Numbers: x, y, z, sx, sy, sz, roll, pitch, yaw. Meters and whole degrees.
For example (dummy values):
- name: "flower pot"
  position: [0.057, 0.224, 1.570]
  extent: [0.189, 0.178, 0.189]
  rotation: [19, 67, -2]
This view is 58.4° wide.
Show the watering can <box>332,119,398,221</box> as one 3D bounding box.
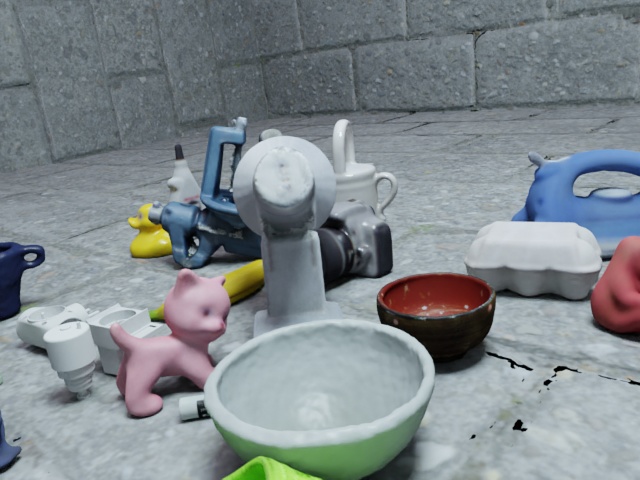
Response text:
- name: "watering can"
  position: [0.034, -0.095, 0.925]
  extent: [0.173, 0.194, 0.101]
  rotation: [-8, 17, -4]

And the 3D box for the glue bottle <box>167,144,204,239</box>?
- name: "glue bottle"
  position: [-0.244, -0.087, 1.038]
  extent: [0.037, 0.173, 0.078]
  rotation: [7, 22, 38]

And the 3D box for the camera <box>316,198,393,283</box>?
- name: "camera"
  position: [0.007, 0.003, 0.777]
  extent: [0.137, 0.101, 0.142]
  rotation: [-21, 23, -40]

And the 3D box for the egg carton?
- name: "egg carton"
  position: [0.251, 0.022, 0.679]
  extent: [0.150, 0.069, 0.107]
  rotation: [1, 19, 24]

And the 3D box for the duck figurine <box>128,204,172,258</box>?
- name: "duck figurine"
  position: [-0.280, -0.021, 0.986]
  extent: [0.104, 0.086, 0.077]
  rotation: [-7, 17, -2]

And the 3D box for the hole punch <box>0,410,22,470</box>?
- name: "hole punch"
  position: [-0.310, 0.144, 0.454]
  extent: [0.109, 0.091, 0.100]
  rotation: [-17, 20, -31]

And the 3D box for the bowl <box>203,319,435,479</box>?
- name: "bowl"
  position: [0.003, 0.126, 0.423]
  extent: [0.167, 0.075, 0.167]
  rotation: [-6, 17, 2]

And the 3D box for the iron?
- name: "iron"
  position: [0.395, -0.059, 0.765]
  extent: [0.258, 0.141, 0.118]
  rotation: [-5, 17, 4]

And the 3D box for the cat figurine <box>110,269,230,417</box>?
- name: "cat figurine"
  position: [-0.134, 0.083, 0.539]
  extent: [0.128, 0.118, 0.067]
  rotation: [-17, 20, -31]

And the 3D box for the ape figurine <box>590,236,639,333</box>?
- name: "ape figurine"
  position: [0.305, 0.042, 0.555]
  extent: [0.075, 0.092, 0.078]
  rotation: [6, 21, 36]

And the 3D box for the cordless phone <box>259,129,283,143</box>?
- name: "cordless phone"
  position: [-0.047, -0.110, 1.019]
  extent: [0.093, 0.185, 0.148]
  rotation: [4, 20, 32]

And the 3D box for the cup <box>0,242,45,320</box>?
- name: "cup"
  position: [-0.427, 0.056, 0.775]
  extent: [0.118, 0.095, 0.091]
  rotation: [-12, 18, -18]

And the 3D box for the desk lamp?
- name: "desk lamp"
  position: [-0.029, 0.000, 0.607]
  extent: [0.118, 0.214, 0.203]
  rotation: [-8, 17, -3]

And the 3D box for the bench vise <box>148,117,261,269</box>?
- name: "bench vise"
  position: [-0.161, -0.068, 0.866]
  extent: [0.207, 0.220, 0.121]
  rotation: [-10, 18, -12]
